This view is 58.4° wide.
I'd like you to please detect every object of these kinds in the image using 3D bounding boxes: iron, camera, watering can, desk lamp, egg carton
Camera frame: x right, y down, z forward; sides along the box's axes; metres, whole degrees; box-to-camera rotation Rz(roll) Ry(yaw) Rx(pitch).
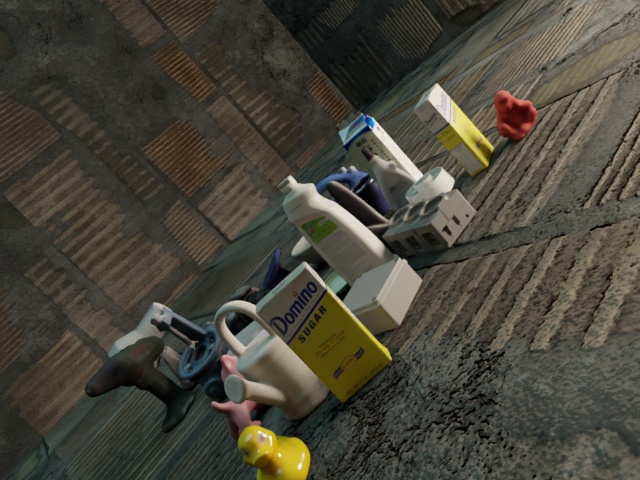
[{"bbox_3d":[0.055,-0.121,1.549,0.258,0.141,0.118,-38,13,22],"label":"iron"},{"bbox_3d":[-0.162,0.164,1.366,0.136,0.101,0.143,-28,19,51],"label":"camera"},{"bbox_3d":[-0.078,0.170,0.841,0.101,0.194,0.173,-40,12,14],"label":"watering can"},{"bbox_3d":[-0.382,0.274,1.427,0.203,0.214,0.117,-45,12,-7],"label":"desk lamp"},{"bbox_3d":[-0.132,0.218,1.153,0.107,0.069,0.150,-40,12,16],"label":"egg carton"}]

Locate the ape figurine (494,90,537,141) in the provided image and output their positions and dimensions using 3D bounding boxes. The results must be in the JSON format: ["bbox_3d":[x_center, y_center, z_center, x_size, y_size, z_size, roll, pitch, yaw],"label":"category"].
[{"bbox_3d":[0.363,-0.243,1.090,0.077,0.092,0.076,-38,13,24],"label":"ape figurine"}]

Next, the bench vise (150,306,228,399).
[{"bbox_3d":[-0.271,0.222,1.230,0.121,0.220,0.207,-44,12,-5],"label":"bench vise"}]

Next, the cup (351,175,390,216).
[{"bbox_3d":[0.129,-0.104,1.365,0.118,0.095,0.091,-49,14,-27],"label":"cup"}]

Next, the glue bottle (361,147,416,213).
[{"bbox_3d":[0.147,-0.128,1.197,0.078,0.173,0.037,-41,12,9],"label":"glue bottle"}]

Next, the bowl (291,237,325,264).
[{"bbox_3d":[0.013,0.005,1.411,0.167,0.075,0.167,-41,12,11],"label":"bowl"}]

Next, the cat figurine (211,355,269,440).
[{"bbox_3d":[-0.134,0.245,0.950,0.067,0.118,0.128,-33,16,40],"label":"cat figurine"}]

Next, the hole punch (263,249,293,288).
[{"bbox_3d":[-0.113,0.091,1.485,0.101,0.091,0.108,-41,12,9],"label":"hole punch"}]

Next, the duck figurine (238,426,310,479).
[{"bbox_3d":[-0.067,0.269,0.725,0.077,0.086,0.104,-44,12,-5],"label":"duck figurine"}]

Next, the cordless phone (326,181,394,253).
[{"bbox_3d":[0.078,-0.052,1.128,0.094,0.185,0.147,-45,12,-8],"label":"cordless phone"}]

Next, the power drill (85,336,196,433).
[{"bbox_3d":[-0.387,0.324,1.278,0.075,0.208,0.230,-38,13,24],"label":"power drill"}]
